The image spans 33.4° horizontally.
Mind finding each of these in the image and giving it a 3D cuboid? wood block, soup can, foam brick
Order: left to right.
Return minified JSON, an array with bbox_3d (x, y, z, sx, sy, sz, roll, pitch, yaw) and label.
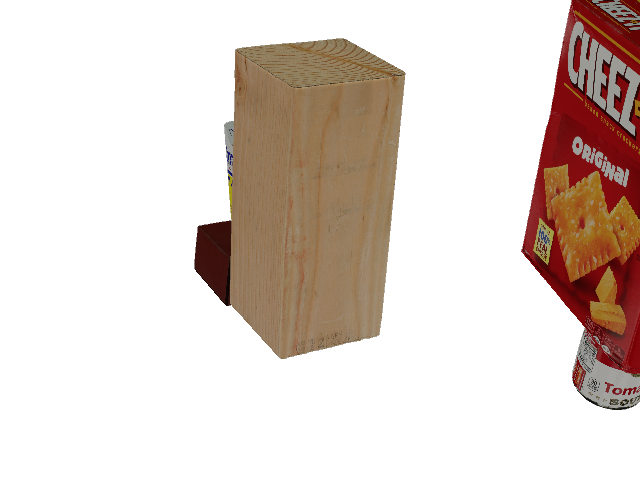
[{"bbox_3d":[-0.084,0.021,1.046,0.052,0.051,0.078,-8,31,-28],"label":"foam brick"},{"bbox_3d":[-0.006,-0.031,0.773,0.090,0.206,0.091,-11,30,-27],"label":"wood block"},{"bbox_3d":[0.270,0.094,0.964,0.068,0.102,0.068,3,36,-3],"label":"soup can"}]

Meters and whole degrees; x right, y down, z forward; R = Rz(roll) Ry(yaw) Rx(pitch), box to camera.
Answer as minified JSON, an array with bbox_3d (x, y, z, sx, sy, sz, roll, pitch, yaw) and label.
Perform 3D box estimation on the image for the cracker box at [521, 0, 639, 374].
[{"bbox_3d":[0.216,-0.040,0.738,0.072,0.214,0.164,-7,34,-15],"label":"cracker box"}]

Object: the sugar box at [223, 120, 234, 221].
[{"bbox_3d":[-0.090,-0.053,1.317,0.048,0.176,0.093,-9,24,-8],"label":"sugar box"}]
